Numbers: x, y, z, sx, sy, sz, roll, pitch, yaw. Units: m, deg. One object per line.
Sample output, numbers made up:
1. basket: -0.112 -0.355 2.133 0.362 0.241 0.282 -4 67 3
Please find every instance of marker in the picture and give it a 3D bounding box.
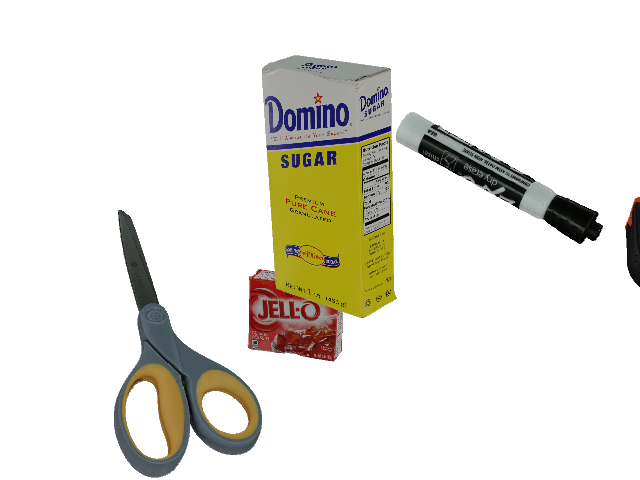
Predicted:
1. marker: 0.095 -0.033 0.568 0.121 0.020 0.020 32 12 21

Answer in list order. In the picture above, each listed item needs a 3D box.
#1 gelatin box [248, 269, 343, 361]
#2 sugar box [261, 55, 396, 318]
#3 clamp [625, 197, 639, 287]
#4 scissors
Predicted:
1. gelatin box: -0.024 0.070 1.006 0.089 0.073 0.030 7 17 16
2. sugar box: 0.006 -0.040 0.773 0.093 0.176 0.048 15 30 40
3. clamp: 0.266 0.033 0.698 0.120 0.039 0.171 -2 45 -20
4. scissors: -0.085 0.059 0.666 0.096 0.202 0.016 10 -46 -15
